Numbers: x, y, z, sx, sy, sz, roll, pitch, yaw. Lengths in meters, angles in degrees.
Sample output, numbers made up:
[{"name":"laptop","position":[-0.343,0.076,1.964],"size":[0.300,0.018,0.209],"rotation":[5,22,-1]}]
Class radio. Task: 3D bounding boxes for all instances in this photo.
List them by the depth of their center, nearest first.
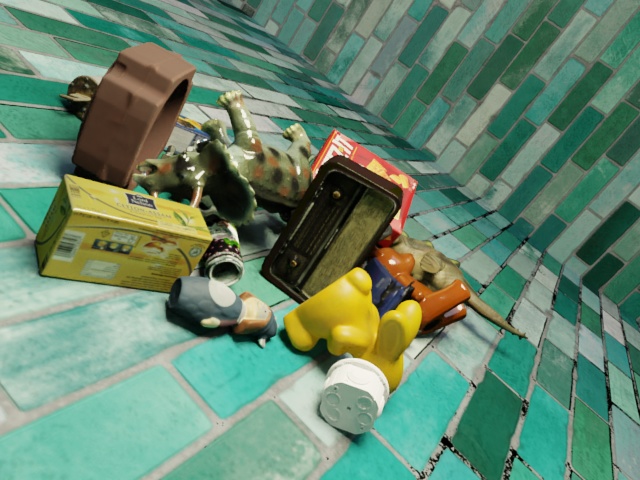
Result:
[{"name":"radio","position":[0.016,-0.010,0.827],"size":[0.131,0.229,0.073],"rotation":[34,20,2]}]

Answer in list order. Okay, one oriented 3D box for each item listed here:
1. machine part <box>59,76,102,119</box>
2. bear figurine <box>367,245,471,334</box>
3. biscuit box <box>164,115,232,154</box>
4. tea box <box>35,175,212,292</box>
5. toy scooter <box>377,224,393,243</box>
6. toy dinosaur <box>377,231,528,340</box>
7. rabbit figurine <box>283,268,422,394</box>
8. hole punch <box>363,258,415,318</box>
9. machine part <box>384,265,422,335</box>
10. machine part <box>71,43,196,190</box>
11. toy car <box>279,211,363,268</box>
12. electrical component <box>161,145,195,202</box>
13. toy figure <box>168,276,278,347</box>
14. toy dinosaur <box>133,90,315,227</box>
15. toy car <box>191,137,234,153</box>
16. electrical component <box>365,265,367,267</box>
[{"name":"machine part","position":[-0.367,-0.256,0.972],"size":[0.079,0.079,0.243],"rotation":[38,21,5]},{"name":"bear figurine","position":[0.177,0.079,1.023],"size":[0.196,0.132,0.120],"rotation":[60,-8,35]},{"name":"biscuit box","position":[-0.240,-0.191,1.047],"size":[0.202,0.059,0.063],"rotation":[17,28,-39]},{"name":"tea box","position":[-0.227,-0.002,0.630],"size":[0.169,0.098,0.068],"rotation":[16,30,-44]},{"name":"toy scooter","position":[0.046,-0.039,0.947],"size":[0.184,0.075,0.135],"rotation":[-26,85,-44]},{"name":"toy dinosaur","position":[0.242,0.068,1.162],"size":[0.472,0.105,0.198],"rotation":[43,23,20]},{"name":"rabbit figurine","position":[0.062,0.130,0.737],"size":[0.173,0.162,0.122],"rotation":[62,25,7]},{"name":"hole punch","position":[0.083,0.095,0.851],"size":[0.092,0.142,0.115],"rotation":[41,9,10]},{"name":"machine part","position":[0.120,0.117,0.941],"size":[0.139,0.084,0.039],"rotation":[57,-1,25]},{"name":"machine part","position":[-0.270,-0.178,0.786],"size":[0.087,0.201,0.201],"rotation":[29,23,-11]},{"name":"toy car","position":[-0.002,-0.003,0.979],"size":[0.089,0.053,0.202],"rotation":[-24,73,-43]},{"name":"electrical component","position":[-0.230,-0.114,0.889],"size":[0.078,0.045,0.102],"rotation":[26,48,-13]},{"name":"toy figure","position":[-0.112,0.089,0.673],"size":[0.154,0.058,0.064],"rotation":[23,64,-32]},{"name":"toy dinosaur","position":[-0.084,-0.102,0.846],"size":[0.404,0.131,0.192],"rotation":[4,67,-54]},{"name":"toy car","position":[-0.178,-0.140,1.002],"size":[0.161,0.109,0.103],"rotation":[0,14,-32]},{"name":"electrical component","position":[0.067,0.088,0.919],"size":[0.063,0.094,0.021],"rotation":[1,3,5]}]
